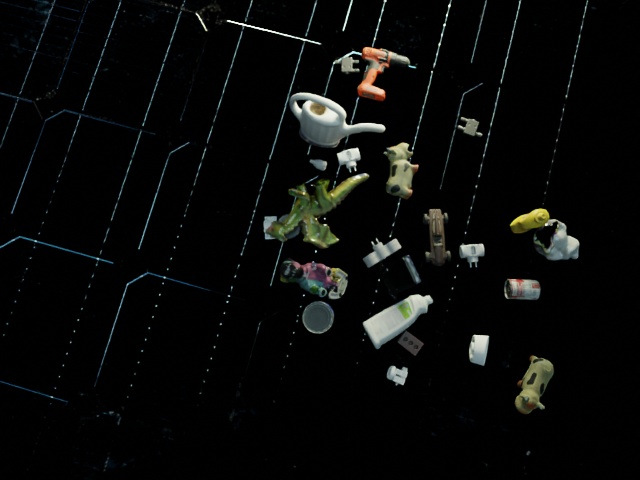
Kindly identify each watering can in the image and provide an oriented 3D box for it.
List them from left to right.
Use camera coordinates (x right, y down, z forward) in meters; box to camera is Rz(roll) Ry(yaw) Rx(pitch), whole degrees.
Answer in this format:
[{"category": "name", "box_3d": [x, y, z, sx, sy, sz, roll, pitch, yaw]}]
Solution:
[{"category": "watering can", "box_3d": [0.047, -0.400, 1.805, 0.348, 0.220, 0.106, 24, 67, 5]}]

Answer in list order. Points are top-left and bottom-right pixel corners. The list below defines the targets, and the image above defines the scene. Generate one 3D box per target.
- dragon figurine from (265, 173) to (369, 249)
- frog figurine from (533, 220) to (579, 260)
[{"category": "dragon figurine", "box_3d": [0.006, -0.092, 1.824, 0.411, 0.122, 0.241, -11, 97, -15]}, {"category": "frog figurine", "box_3d": [0.827, 0.006, 1.794, 0.158, 0.122, 0.139, 18, 73, -32]}]
